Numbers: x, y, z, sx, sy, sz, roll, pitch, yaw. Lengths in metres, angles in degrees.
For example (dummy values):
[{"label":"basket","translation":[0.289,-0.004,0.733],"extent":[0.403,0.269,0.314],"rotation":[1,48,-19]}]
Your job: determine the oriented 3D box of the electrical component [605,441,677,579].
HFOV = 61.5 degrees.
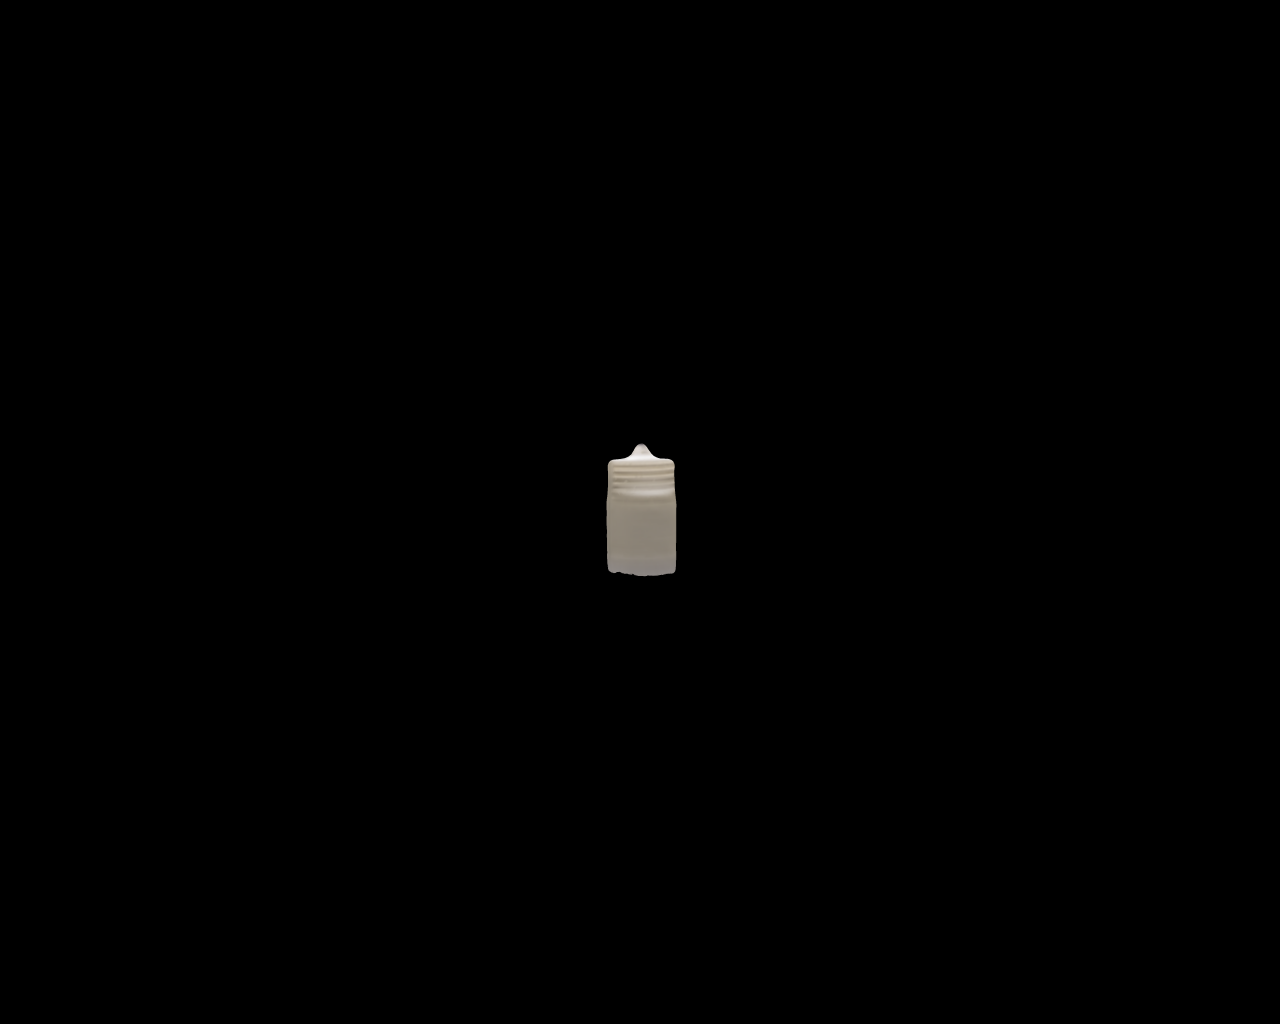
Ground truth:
[{"label":"electrical component","translation":[0.001,-0.003,0.650],"extent":[0.043,0.081,0.043],"rotation":[0,5,0]}]
